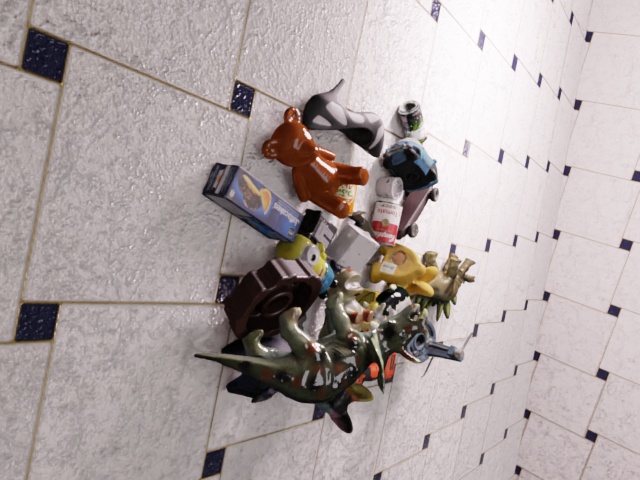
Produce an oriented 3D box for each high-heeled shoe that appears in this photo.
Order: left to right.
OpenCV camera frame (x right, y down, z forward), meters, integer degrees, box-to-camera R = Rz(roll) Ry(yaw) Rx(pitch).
[{"bbox_3d":[0.053,-0.214,1.109,0.145,0.086,0.248,-58,136,-19],"label":"high-heeled shoe"}]

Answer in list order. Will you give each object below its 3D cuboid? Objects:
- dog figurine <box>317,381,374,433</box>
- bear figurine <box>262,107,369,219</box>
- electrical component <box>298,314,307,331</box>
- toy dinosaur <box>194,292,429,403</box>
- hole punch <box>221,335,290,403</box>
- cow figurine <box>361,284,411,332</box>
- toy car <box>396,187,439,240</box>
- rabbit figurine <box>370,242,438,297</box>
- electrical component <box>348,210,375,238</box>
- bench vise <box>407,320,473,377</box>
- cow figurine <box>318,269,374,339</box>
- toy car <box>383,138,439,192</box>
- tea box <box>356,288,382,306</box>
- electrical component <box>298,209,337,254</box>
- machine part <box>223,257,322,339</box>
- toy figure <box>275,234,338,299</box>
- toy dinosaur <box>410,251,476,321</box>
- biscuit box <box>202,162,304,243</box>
[{"bbox_3d":[0.015,0.294,1.070,0.108,0.219,0.191,-52,138,-11],"label":"dog figurine"},{"bbox_3d":[-0.009,-0.144,1.002,0.120,0.132,0.195,-58,146,-16],"label":"bear figurine"},{"bbox_3d":[-0.056,0.161,1.110,0.063,0.021,0.093,-34,126,-44],"label":"electrical component"},{"bbox_3d":[0.002,0.208,0.929,0.405,0.192,0.131,-18,158,-29],"label":"toy dinosaur"},{"bbox_3d":[-0.108,0.226,0.987,0.142,0.116,0.092,-19,107,-50],"label":"hole punch"},{"bbox_3d":[0.152,0.157,1.237,0.167,0.068,0.098,-11,101,-52],"label":"cow figurine"},{"bbox_3d":[0.237,-0.076,1.385,0.202,0.089,0.053,-54,137,-32],"label":"toy car"},{"bbox_3d":[0.218,0.087,1.375,0.173,0.163,0.122,76,27,-57],"label":"rabbit figurine"},{"bbox_3d":[0.092,-0.020,1.245,0.078,0.045,0.102,-41,134,-2],"label":"electrical component"},{"bbox_3d":[0.302,0.291,1.465,0.223,0.241,0.129,41,69,-33],"label":"bench vise"},{"bbox_3d":[0.046,0.156,1.173,0.085,0.127,0.194,-2,110,-53],"label":"cow figurine"},{"bbox_3d":[0.222,-0.197,1.334,0.161,0.109,0.103,41,43,-38],"label":"toy car"},{"bbox_3d":[0.142,0.176,1.344,0.169,0.068,0.098,15,87,-55],"label":"tea box"},{"bbox_3d":[-0.002,-0.003,1.116,0.075,0.048,0.119,-61,139,-22],"label":"electrical component"},{"bbox_3d":[-0.083,0.104,0.957,0.179,0.056,0.179,-26,147,-19],"label":"machine part"},{"bbox_3d":[-0.027,0.056,1.072,0.082,0.089,0.180,-69,152,-20],"label":"toy figure"},{"bbox_3d":[0.351,0.137,1.590,0.471,0.105,0.198,4,100,-49],"label":"toy dinosaur"},{"bbox_3d":[-0.111,-0.060,0.941,0.202,0.059,0.063,36,70,-52],"label":"biscuit box"}]
